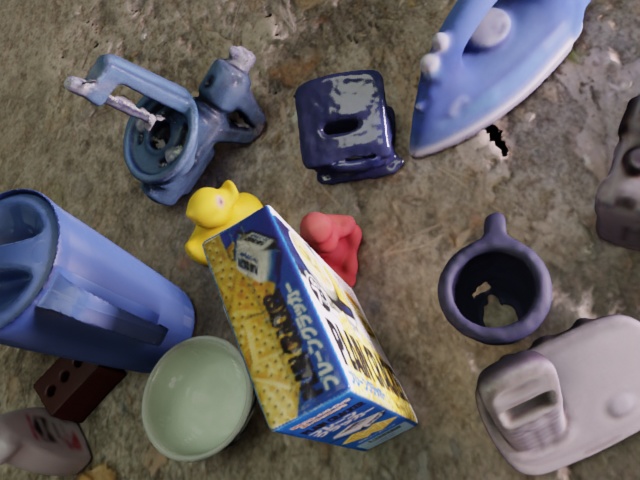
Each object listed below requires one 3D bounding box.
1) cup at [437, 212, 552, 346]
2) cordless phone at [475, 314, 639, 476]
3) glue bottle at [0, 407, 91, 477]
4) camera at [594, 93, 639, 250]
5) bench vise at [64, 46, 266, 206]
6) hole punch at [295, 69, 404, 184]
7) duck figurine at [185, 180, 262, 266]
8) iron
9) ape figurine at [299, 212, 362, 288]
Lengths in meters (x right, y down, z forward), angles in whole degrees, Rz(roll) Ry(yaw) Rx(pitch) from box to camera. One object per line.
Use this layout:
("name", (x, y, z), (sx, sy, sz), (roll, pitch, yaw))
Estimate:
("cup", (0.158, 0.043, 0.514), (0.091, 0.095, 0.118), (-2, 67, 21))
("cordless phone", (0.186, 0.106, 0.423), (0.147, 0.185, 0.094), (-32, 60, 6))
("glue bottle", (-0.315, 0.202, 0.586), (0.037, 0.173, 0.078), (-47, 59, -3))
("camera", (0.325, -0.063, 0.491), (0.136, 0.101, 0.143), (19, 76, 27))
("bench vise", (-0.176, -0.163, 0.663), (0.121, 0.220, 0.207), (23, 78, 28))
("hole punch", (0.031, -0.124, 0.639), (0.108, 0.091, 0.101), (-7, 65, 19))
("duck figurine", (-0.122, -0.024, 0.659), (0.104, 0.086, 0.077), (-46, 59, -2))
("iron", (0.168, -0.212, 0.594), (0.118, 0.142, 0.258), (39, 86, 30))
("ape figurine", (0.005, 0.002, 0.594), (0.078, 0.092, 0.076), (-46, 59, -2))
